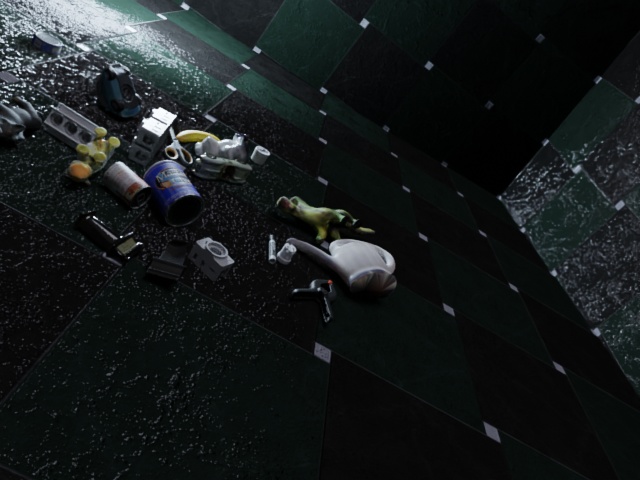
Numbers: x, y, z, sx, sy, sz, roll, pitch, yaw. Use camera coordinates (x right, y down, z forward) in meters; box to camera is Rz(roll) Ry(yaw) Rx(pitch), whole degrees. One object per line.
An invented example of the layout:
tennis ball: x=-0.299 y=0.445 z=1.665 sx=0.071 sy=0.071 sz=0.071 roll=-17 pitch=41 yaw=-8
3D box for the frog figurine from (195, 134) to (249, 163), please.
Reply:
frog figurine: x=-0.316 y=-0.281 z=1.662 sx=0.160 sy=0.120 sz=0.139 roll=-22 pitch=38 yaw=-21

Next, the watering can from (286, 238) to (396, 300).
watering can: x=0.083 y=0.073 z=1.502 sx=0.347 sy=0.102 sz=0.229 roll=4 pitch=35 yaw=-28

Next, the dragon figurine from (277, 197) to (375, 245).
dragon figurine: x=0.005 y=-0.085 z=1.694 sx=0.246 sy=0.121 sz=0.409 roll=38 pitch=15 yaw=28
